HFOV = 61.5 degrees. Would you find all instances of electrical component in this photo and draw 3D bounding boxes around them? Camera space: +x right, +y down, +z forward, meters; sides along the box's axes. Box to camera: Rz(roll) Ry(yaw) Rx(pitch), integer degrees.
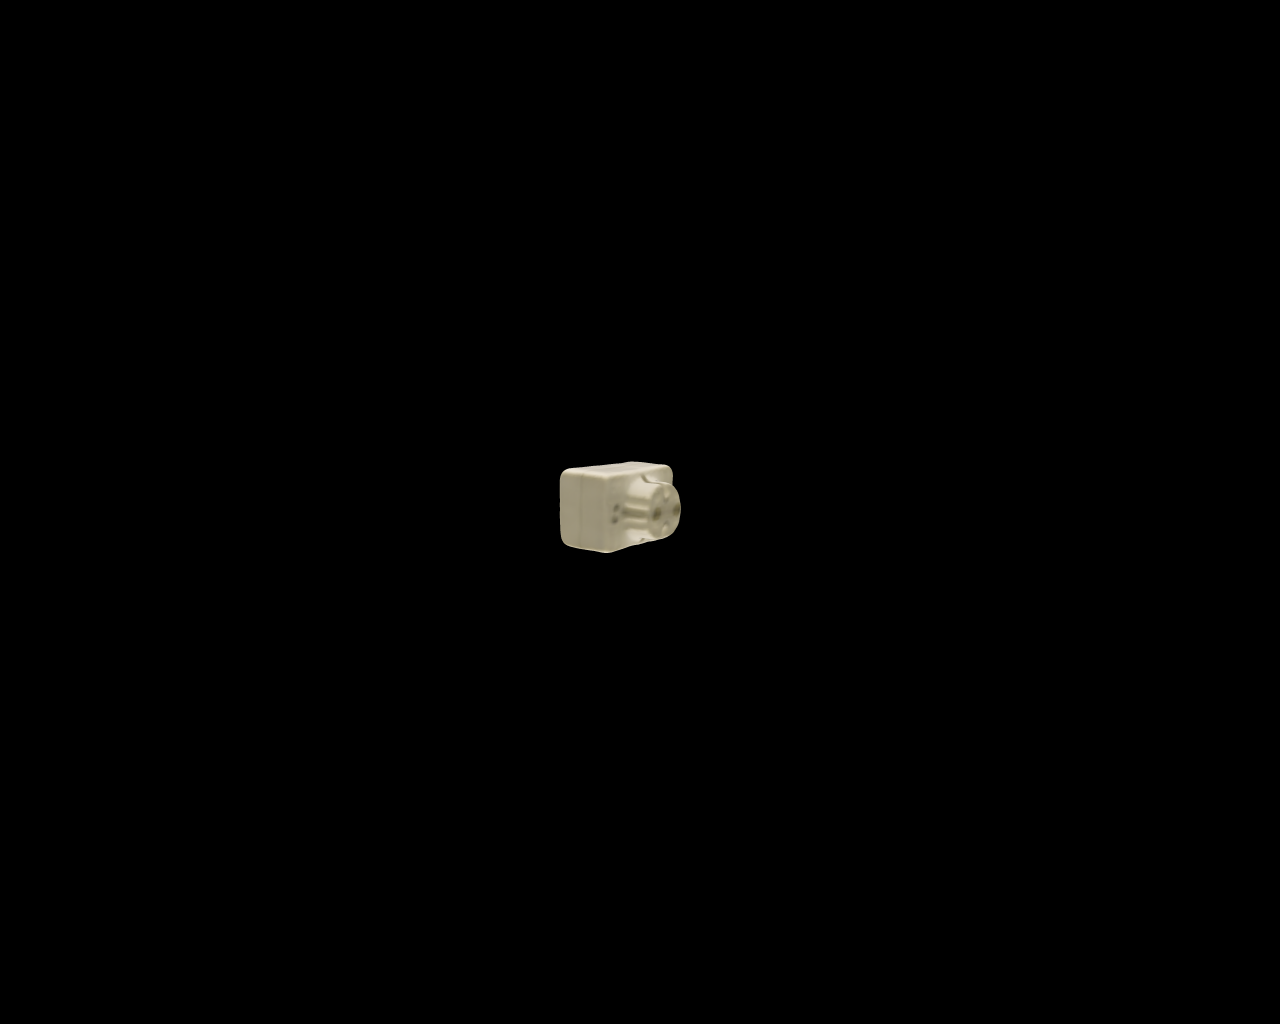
[{"bbox_3d":[0.001,-0.003,0.650,0.077,0.047,0.066,7,12,39],"label":"electrical component"}]
